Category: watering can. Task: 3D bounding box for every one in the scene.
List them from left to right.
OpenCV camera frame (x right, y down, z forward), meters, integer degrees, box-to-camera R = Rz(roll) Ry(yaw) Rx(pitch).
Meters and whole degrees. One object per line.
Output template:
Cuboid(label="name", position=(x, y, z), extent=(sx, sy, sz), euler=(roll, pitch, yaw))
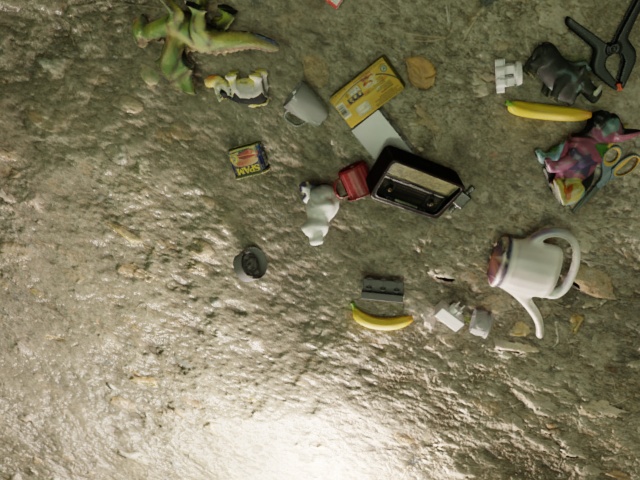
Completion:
Cuboid(label="watering can", position=(0.566, 0.114, 1.403), extent=(0.224, 0.106, 0.341), euler=(12, 117, 7))

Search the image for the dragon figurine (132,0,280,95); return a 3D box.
Cuboid(label="dragon figurine", position=(-0.313, -0.483, 1.303), extent=(0.412, 0.124, 0.238), euler=(33, 123, 8))

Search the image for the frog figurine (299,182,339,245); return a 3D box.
Cuboid(label="frog figurine", position=(0.004, -0.071, 1.402), extent=(0.123, 0.134, 0.162), euler=(-7, 64, -17))
